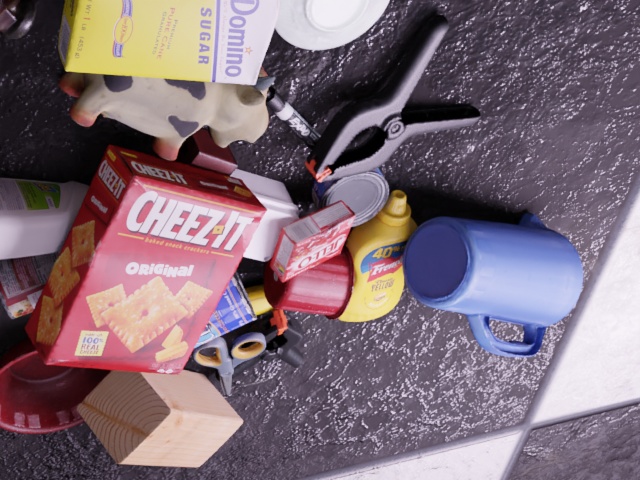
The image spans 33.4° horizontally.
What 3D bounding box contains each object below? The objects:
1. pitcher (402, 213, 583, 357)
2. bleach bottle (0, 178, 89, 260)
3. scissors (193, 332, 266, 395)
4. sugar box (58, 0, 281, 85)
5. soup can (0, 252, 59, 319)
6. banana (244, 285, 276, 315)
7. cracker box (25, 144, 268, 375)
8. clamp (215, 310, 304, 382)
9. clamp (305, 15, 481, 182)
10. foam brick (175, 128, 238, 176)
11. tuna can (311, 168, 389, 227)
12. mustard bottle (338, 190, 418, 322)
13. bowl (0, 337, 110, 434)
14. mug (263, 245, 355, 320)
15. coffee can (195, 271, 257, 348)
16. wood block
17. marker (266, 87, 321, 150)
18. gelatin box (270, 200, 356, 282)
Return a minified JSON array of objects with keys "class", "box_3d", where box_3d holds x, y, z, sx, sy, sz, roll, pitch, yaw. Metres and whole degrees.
[{"class":"pitcher","box_3d":[0.212,0.048,1.314,0.242,0.149,0.145,9,125,-49]},{"class":"bleach bottle","box_3d":[-0.297,-0.019,1.033,0.250,0.103,0.068,0,127,-29]},{"class":"scissors","box_3d":[-0.100,0.154,1.324,0.096,0.016,0.201,-15,155,5]},{"class":"sugar box","box_3d":[-0.126,-0.184,0.904,0.176,0.048,0.093,1,130,-27]},{"class":"soup can","box_3d":[-0.287,0.034,1.124,0.102,0.068,0.068,-21,140,-8]},{"class":"banana","box_3d":[-0.083,0.081,1.315,0.197,0.037,0.070,-16,160,-10]},{"class":"cracker box","box_3d":[-0.171,0.029,1.056,0.163,0.072,0.214,13,114,-42]},{"class":"clamp","box_3d":[-0.075,0.138,1.356,0.120,0.039,0.171,-19,154,-13]},{"class":"clamp","box_3d":[0.081,-0.128,1.161,0.210,0.036,0.164,-40,139,3]},{"class":"foam brick","box_3d":[-0.132,-0.072,1.105,0.051,0.053,0.078,16,123,-40]},{"class":"tuna can","box_3d":[0.034,-0.056,1.227,0.086,0.034,0.086,-15,139,-14]},{"class":"mustard bottle","box_3d":[0.073,0.015,1.306,0.096,0.058,0.192,-12,138,-27]},{"class":"bowl","box_3d":[-0.317,0.157,1.251,0.162,0.055,0.162,-15,139,-14]},{"class":"mug","box_3d":[-0.013,0.033,1.265,0.081,0.093,0.117,8,98,-25]},{"class":"coffee can","box_3d":[-0.156,0.074,1.211,0.140,0.103,0.103,-25,141,-2]},{"class":"wood block","box_3d":[-0.189,0.214,1.298,0.090,0.091,0.206,-45,158,5]},{"class":"marker","box_3d":[-0.026,-0.125,1.131,0.020,0.020,0.121,-36,140,11]},{"class":"gelatin box","box_3d":[-0.008,0.001,1.192,0.089,0.030,0.073,-26,154,-31]}]
